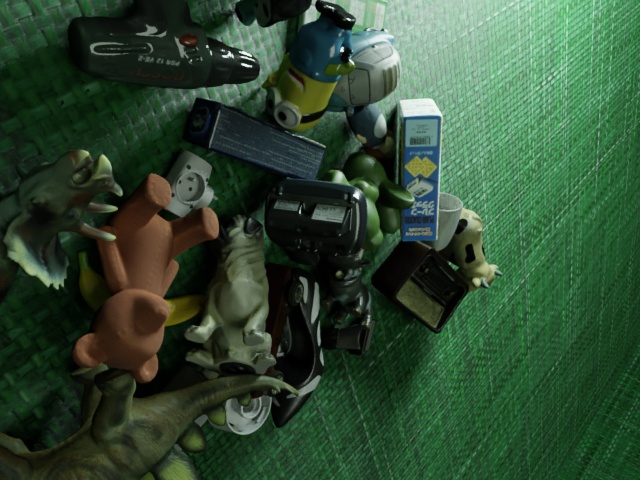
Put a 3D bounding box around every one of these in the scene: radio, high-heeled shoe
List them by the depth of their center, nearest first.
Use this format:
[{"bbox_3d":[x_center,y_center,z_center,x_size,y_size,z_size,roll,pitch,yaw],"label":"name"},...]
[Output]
[{"bbox_3d":[-0.049,0.171,0.859,0.145,0.086,0.248,50,49,-63],"label":"high-heeled shoe"},{"bbox_3d":[0.213,0.093,1.104,0.131,0.073,0.229,-53,137,-1],"label":"radio"}]

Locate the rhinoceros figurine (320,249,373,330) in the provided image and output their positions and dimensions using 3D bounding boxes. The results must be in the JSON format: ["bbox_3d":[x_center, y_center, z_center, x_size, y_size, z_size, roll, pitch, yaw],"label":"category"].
[{"bbox_3d":[0.053,0.077,0.926,0.112,0.073,0.190,-66,152,-29],"label":"rhinoceros figurine"}]

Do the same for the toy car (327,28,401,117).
[{"bbox_3d":[0.067,-0.248,0.805,0.162,0.103,0.109,-30,137,-25],"label":"toy car"}]

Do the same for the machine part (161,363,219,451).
[{"bbox_3d":[-0.214,0.259,0.743,0.243,0.079,0.079,-50,134,-21],"label":"machine part"}]

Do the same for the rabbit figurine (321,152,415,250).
[{"bbox_3d":[0.069,-0.075,0.858,0.121,0.159,0.170,115,-1,-52],"label":"rabbit figurine"}]

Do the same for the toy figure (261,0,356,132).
[{"bbox_3d":[-0.008,-0.225,0.724,0.089,0.082,0.180,5,133,-35],"label":"toy figure"}]

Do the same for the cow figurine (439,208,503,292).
[{"bbox_3d":[0.324,0.026,1.169,0.085,0.127,0.194,-30,123,-31],"label":"cow figurine"}]

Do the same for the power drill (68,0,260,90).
[{"bbox_3d":[-0.151,-0.263,0.583,0.232,0.086,0.207,-16,144,-35],"label":"power drill"}]

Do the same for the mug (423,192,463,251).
[{"bbox_3d":[0.235,-0.028,1.092,0.109,0.081,0.107,-32,135,-41],"label":"mug"}]

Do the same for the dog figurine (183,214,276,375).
[{"bbox_3d":[-0.111,0.080,0.756,0.172,0.121,0.190,107,-10,-52],"label":"dog figurine"}]

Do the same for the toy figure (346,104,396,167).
[{"bbox_3d":[0.092,-0.173,0.909,0.064,0.058,0.154,-42,136,1],"label":"toy figure"}]

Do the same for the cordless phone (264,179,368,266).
[{"bbox_3d":[-0.001,-0.003,0.794,0.184,0.147,0.089,74,27,-57],"label":"cordless phone"}]

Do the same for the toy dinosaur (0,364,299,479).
[{"bbox_3d":[-0.241,0.244,0.638,0.471,0.105,0.198,-24,104,-24],"label":"toy dinosaur"}]

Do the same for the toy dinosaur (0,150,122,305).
[{"bbox_3d":[-0.364,0.054,0.493,0.405,0.131,0.192,-51,134,-11],"label":"toy dinosaur"}]

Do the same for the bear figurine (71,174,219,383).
[{"bbox_3d":[-0.193,0.046,0.597,0.120,0.132,0.196,38,32,-43],"label":"bear figurine"}]

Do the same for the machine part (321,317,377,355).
[{"bbox_3d":[0.057,0.184,1.022,0.139,0.039,0.084,10,103,-49],"label":"machine part"}]

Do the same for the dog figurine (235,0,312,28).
[{"bbox_3d":[-0.009,-0.357,0.655,0.219,0.192,0.108,-34,122,-13],"label":"dog figurine"}]

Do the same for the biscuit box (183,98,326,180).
[{"bbox_3d":[-0.085,-0.132,0.741,0.202,0.059,0.062,14,96,-48],"label":"biscuit box"}]

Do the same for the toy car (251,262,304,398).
[{"bbox_3d":[-0.082,0.136,0.810,0.053,0.089,0.202,25,76,-63],"label":"toy car"}]
